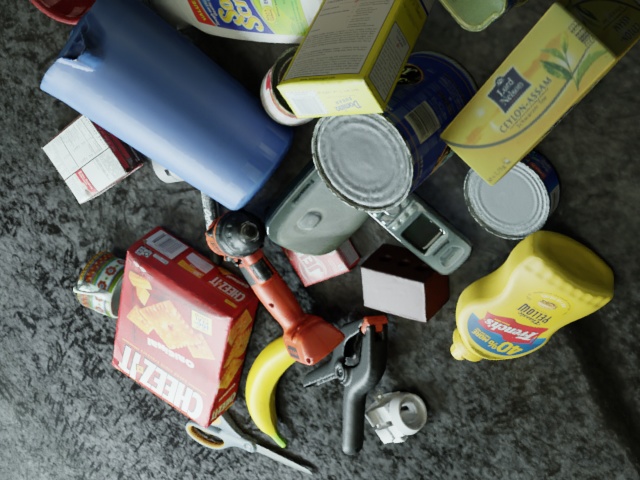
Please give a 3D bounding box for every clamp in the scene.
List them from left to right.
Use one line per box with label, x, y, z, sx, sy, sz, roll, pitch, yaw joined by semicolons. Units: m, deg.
clamp;0.039;0.159;1.207;0.120;0.039;0.172;56;139;28

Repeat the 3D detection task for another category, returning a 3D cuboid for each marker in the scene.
marker;-0.126;-0.024;1.250;0.020;0.020;0.121;14;125;29

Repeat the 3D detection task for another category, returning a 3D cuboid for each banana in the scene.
banana;-0.055;0.174;1.316;0.069;0.037;0.198;17;130;5

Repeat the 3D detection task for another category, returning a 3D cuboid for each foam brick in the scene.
foam brick;0.089;0.044;1.112;0.078;0.052;0.051;13;124;29

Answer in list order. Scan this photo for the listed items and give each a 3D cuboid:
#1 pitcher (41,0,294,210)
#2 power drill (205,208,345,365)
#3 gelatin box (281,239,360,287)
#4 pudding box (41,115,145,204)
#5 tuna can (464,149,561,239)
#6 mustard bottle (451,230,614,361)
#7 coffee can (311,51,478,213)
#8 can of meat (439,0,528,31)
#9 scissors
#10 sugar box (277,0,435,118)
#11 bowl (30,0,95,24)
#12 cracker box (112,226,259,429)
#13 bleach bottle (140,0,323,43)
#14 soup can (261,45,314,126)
pitcher;-0.150;-0.143;1.101;0.242;0.149;0.145;36;145;-10
power drill;-0.051;0.047;1.166;0.187;0.057;0.184;55;170;-7
gelatin box;-0.008;0.002;1.171;0.073;0.030;0.089;-21;103;43
pudding box;-0.277;-0.104;1.298;0.114;0.039;0.090;-27;99;41
tuna can;0.180;-0.046;1.000;0.086;0.033;0.086;19;127;26
mustard bottle;0.189;0.068;1.043;0.096;0.058;0.192;26;138;-17
coffee can;0.072;-0.101;0.971;0.103;0.140;0.103;18;127;26
can of meat;0.130;-0.230;0.885;0.102;0.083;0.058;49;134;0
scissors;-0.101;0.253;1.411;0.202;0.016;0.096;5;120;34
sugar box;0.040;-0.184;0.920;0.094;0.176;0.048;2;142;37
bowl;-0.266;-0.316;1.143;0.162;0.055;0.162;19;127;26
cracker box;-0.173;0.113;1.336;0.164;0.072;0.214;31;132;17
bleach bottle;-0.079;-0.237;1.052;0.251;0.068;0.102;5;122;37
soup can;-0.020;-0.147;1.028;0.068;0.068;0.102;55;173;-6
